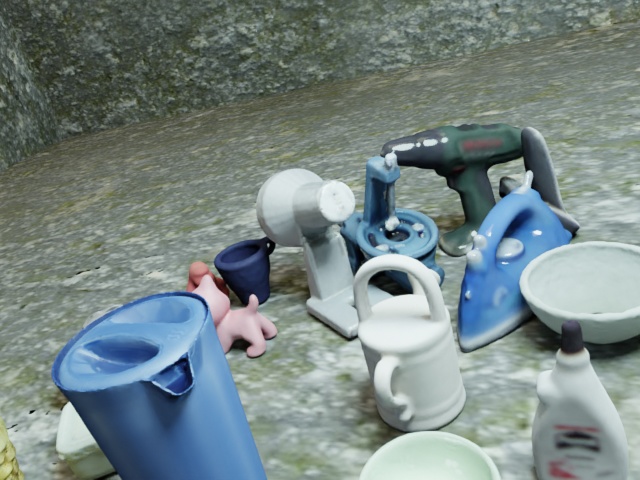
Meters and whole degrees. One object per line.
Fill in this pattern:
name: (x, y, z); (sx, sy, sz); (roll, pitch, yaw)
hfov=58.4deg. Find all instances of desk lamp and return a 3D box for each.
desk lamp: (0.008, 0.003, 0.844); (0.118, 0.214, 0.202); (-28, 27, -24)

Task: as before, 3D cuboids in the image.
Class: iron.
iron: (0.242, 0.018, 0.760); (0.118, 0.142, 0.259); (7, 33, 40)

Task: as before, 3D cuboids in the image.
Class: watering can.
watering can: (0.092, 0.097, 0.620); (0.101, 0.194, 0.173); (-12, 25, 8)

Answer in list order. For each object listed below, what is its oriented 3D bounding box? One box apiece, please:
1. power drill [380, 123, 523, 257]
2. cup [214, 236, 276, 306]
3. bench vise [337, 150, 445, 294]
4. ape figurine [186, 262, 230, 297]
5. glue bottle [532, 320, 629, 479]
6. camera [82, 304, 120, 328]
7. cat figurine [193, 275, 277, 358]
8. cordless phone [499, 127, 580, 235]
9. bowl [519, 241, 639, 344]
power drill: (0.221, -0.086, 0.910); (0.229, 0.209, 0.075); (-19, 25, -7)
cup: (-0.110, 0.053, 0.951); (0.091, 0.095, 0.118); (10, 35, 43)
bench vise: (0.080, -0.027, 0.856); (0.206, 0.220, 0.122); (6, 32, 39)
ape figurine: (-0.192, 0.080, 0.948); (0.078, 0.092, 0.075); (-29, 28, -26)
glue bottle: (0.215, 0.139, 0.483); (0.078, 0.173, 0.037); (-6, 27, 21)
camera: (-0.323, 0.161, 0.844); (0.137, 0.101, 0.142); (-31, 29, -30)
cat figurine: (-0.140, 0.106, 0.830); (0.127, 0.118, 0.067); (-6, 27, 21)
cordless phone: (0.333, -0.098, 0.896); (0.094, 0.185, 0.147); (-17, 25, -1)
bowl: (0.327, 0.071, 0.677); (0.167, 0.075, 0.167); (-13, 25, 6)
